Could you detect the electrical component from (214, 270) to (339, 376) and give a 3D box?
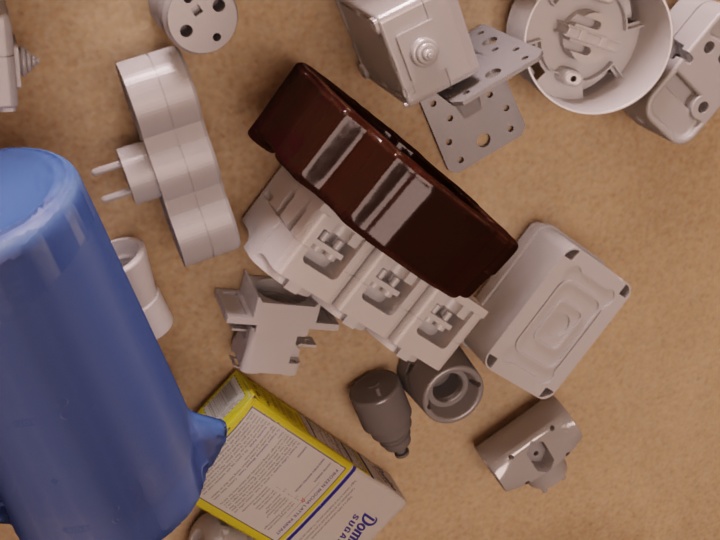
[{"bbox_3d":[-0.061,0.039,0.753,0.081,0.042,0.063,6,113,-23],"label":"electrical component"}]

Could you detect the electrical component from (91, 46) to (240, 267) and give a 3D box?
[{"bbox_3d":[-0.129,-0.064,0.671,0.074,0.052,0.138,-20,119,-11],"label":"electrical component"}]

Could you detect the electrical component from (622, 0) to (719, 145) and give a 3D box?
[{"bbox_3d":[0.230,-0.144,0.767,0.054,0.059,0.095,35,98,-31],"label":"electrical component"}]

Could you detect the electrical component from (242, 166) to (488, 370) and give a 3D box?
[{"bbox_3d":[0.000,0.000,0.730,0.150,0.089,0.061,33,99,-30],"label":"electrical component"}]

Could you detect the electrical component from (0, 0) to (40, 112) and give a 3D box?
[{"bbox_3d":[-0.229,-0.124,0.598,0.096,0.061,0.061,-6,116,-19],"label":"electrical component"}]

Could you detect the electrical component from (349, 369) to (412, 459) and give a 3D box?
[{"bbox_3d":[0.020,0.112,0.820,0.040,0.040,0.078,-27,121,-8],"label":"electrical component"}]

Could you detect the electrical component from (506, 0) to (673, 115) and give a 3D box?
[{"bbox_3d":[0.152,-0.159,0.727,0.099,0.064,0.099,-9,117,-17],"label":"electrical component"}]

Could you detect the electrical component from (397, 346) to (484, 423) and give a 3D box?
[{"bbox_3d":[0.062,0.084,0.818,0.055,0.047,0.055,-9,117,-17],"label":"electrical component"}]

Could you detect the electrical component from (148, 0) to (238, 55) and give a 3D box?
[{"bbox_3d":[-0.099,-0.155,0.638,0.045,0.055,0.045,-9,117,-17],"label":"electrical component"}]

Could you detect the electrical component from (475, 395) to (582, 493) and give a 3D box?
[{"bbox_3d":[0.146,0.153,0.886,0.077,0.043,0.079,-35,121,-2],"label":"electrical component"}]

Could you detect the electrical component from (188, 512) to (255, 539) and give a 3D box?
[{"bbox_3d":[-0.098,0.213,0.821,0.062,0.048,0.048,19,106,-34],"label":"electrical component"}]

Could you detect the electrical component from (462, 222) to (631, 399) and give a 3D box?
[{"bbox_3d":[0.137,0.030,0.815,0.078,0.057,0.113,31,100,-30],"label":"electrical component"}]

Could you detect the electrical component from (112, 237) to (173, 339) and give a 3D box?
[{"bbox_3d":[-0.150,0.017,0.709,0.044,0.044,0.065,-26,125,-8],"label":"electrical component"}]

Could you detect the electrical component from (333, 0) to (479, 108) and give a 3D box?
[{"bbox_3d":[0.033,-0.148,0.668,0.061,0.096,0.061,-28,121,-7],"label":"electrical component"}]
